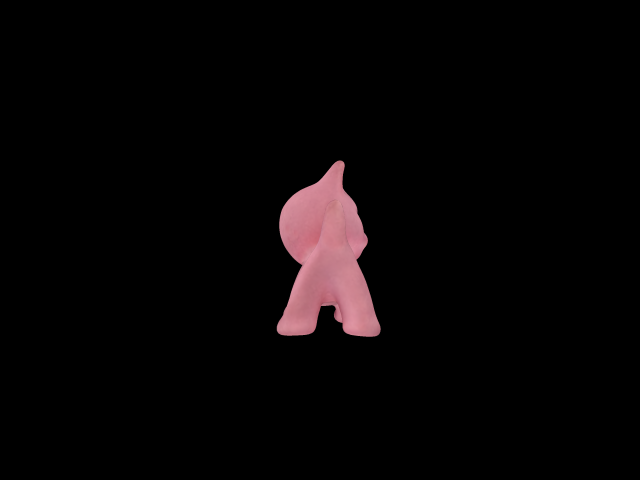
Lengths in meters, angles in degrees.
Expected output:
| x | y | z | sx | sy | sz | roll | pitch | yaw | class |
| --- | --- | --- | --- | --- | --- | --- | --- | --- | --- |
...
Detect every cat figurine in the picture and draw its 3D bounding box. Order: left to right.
| x | y | z | sx | sy | sz | roll | pitch | yaw | class |
| --- | --- | --- | --- | --- | --- | --- | --- | --- | --- |
| 0.004 | 0.001 | 0.400 | 0.067 | 0.118 | 0.128 | 0 | 0 | -4 | cat figurine |
